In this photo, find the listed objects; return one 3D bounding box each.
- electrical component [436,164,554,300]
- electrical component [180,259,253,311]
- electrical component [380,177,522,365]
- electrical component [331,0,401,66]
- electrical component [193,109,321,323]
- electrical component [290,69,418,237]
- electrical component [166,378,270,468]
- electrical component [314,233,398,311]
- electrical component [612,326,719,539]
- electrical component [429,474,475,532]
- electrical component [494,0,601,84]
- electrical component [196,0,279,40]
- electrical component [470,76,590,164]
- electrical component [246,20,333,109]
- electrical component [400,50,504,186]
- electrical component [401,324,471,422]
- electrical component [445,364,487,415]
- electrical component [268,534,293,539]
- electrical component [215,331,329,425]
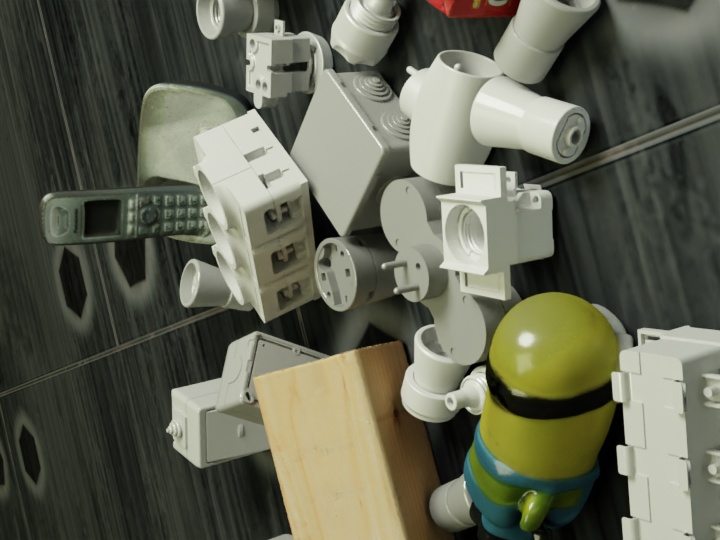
[{"bbox_3d":[0.086,-0.026,0.666,0.042,0.064,0.081,13,109,55],"label":"electrical component"},{"bbox_3d":[-0.126,0.017,0.979,0.044,0.065,0.044,-27,58,55],"label":"electrical component"},{"bbox_3d":[0.048,0.000,0.718,0.052,0.074,0.138,-51,58,48],"label":"electrical component"},{"bbox_3d":[0.008,-0.177,0.753,0.043,0.043,0.062,60,140,25],"label":"electrical component"},{"bbox_3d":[-0.084,-0.038,0.861,0.089,0.062,0.150,54,161,32],"label":"electrical component"},{"bbox_3d":[0.000,-0.087,0.784,0.099,0.048,0.099,57,140,29],"label":"electrical component"},{"bbox_3d":[-0.130,0.141,0.994,0.061,0.096,0.061,23,117,50],"label":"electrical component"},{"bbox_3d":[0.000,0.000,0.810,0.055,0.047,0.055,20,116,51],"label":"electrical component"},{"bbox_3d":[0.176,0.097,0.571,0.079,0.063,0.121,5,103,55],"label":"electrical component"},{"bbox_3d":[0.077,0.161,0.752,0.065,0.044,0.044,-43,64,57],"label":"electrical component"},{"bbox_3d":[0.105,-0.141,0.626,0.044,0.044,0.065,61,147,24],"label":"electrical component"},{"bbox_3d":[-0.101,-0.214,0.888,0.045,0.055,0.045,21,116,50],"label":"electrical component"},{"bbox_3d":[0.104,-0.088,0.643,0.065,0.044,0.044,28,121,43],"label":"electrical component"},{"bbox_3d":[-0.055,-0.160,0.837,0.048,0.055,0.066,27,120,49],"label":"electrical component"},{"bbox_3d":[0.052,-0.108,0.708,0.079,0.043,0.077,44,133,40],"label":"electrical component"},{"bbox_3d":[0.055,0.073,0.754,0.045,0.045,0.055,43,132,41],"label":"electrical component"},{"bbox_3d":[0.082,0.079,0.702,0.035,0.061,0.035,21,116,51],"label":"electrical component"},{"bbox_3d":[-0.058,0.272,0.959,0.095,0.059,0.053,-2,97,55],"label":"electrical component"},{"bbox_3d":[-0.065,0.098,0.897,0.061,0.096,0.061,-26,49,55],"label":"electrical component"}]
